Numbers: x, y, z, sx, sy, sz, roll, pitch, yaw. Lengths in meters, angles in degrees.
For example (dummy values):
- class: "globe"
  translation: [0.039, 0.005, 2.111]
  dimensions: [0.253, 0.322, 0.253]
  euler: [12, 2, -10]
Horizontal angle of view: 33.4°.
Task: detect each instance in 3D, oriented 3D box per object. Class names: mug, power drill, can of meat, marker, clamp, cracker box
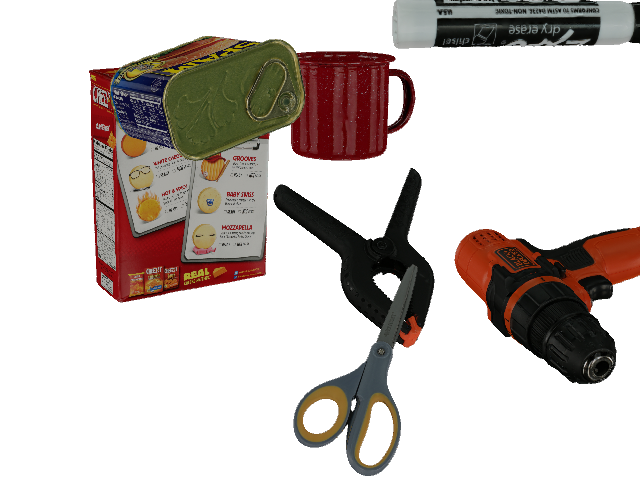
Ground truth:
- class: "mug"
  translation: [0.027, -0.115, 0.900]
  dimensions: [0.117, 0.081, 0.093]
  euler: [-7, 17, -26]
- class: "power drill"
  translation: [0.211, 0.031, 0.758]
  dimensions: [0.187, 0.057, 0.184]
  euler: [-10, 28, -15]
- class: "can of meat"
  translation: [-0.076, -0.097, 0.696]
  dimensions: [0.101, 0.057, 0.084]
  euler: [-26, 27, -30]
- class: "marker"
  translation: [0.089, -0.085, 0.420]
  dimensions: [0.121, 0.020, 0.020]
  euler: [-1, 0, -2]
- class: "clamp"
  translation: [0.046, 0.013, 1.069]
  dimensions: [0.164, 0.210, 0.036]
  euler: [-3, -36, -15]
- class: "cracker box"
  translation: [-0.135, -0.061, 1.031]
  dimensions: [0.163, 0.214, 0.072]
  euler: [-10, 21, -32]

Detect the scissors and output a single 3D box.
- class: "scissors"
  translation: [0.031, 0.101, 0.897]
  dimensions: [0.096, 0.201, 0.016]
  euler: [4, -36, 3]
